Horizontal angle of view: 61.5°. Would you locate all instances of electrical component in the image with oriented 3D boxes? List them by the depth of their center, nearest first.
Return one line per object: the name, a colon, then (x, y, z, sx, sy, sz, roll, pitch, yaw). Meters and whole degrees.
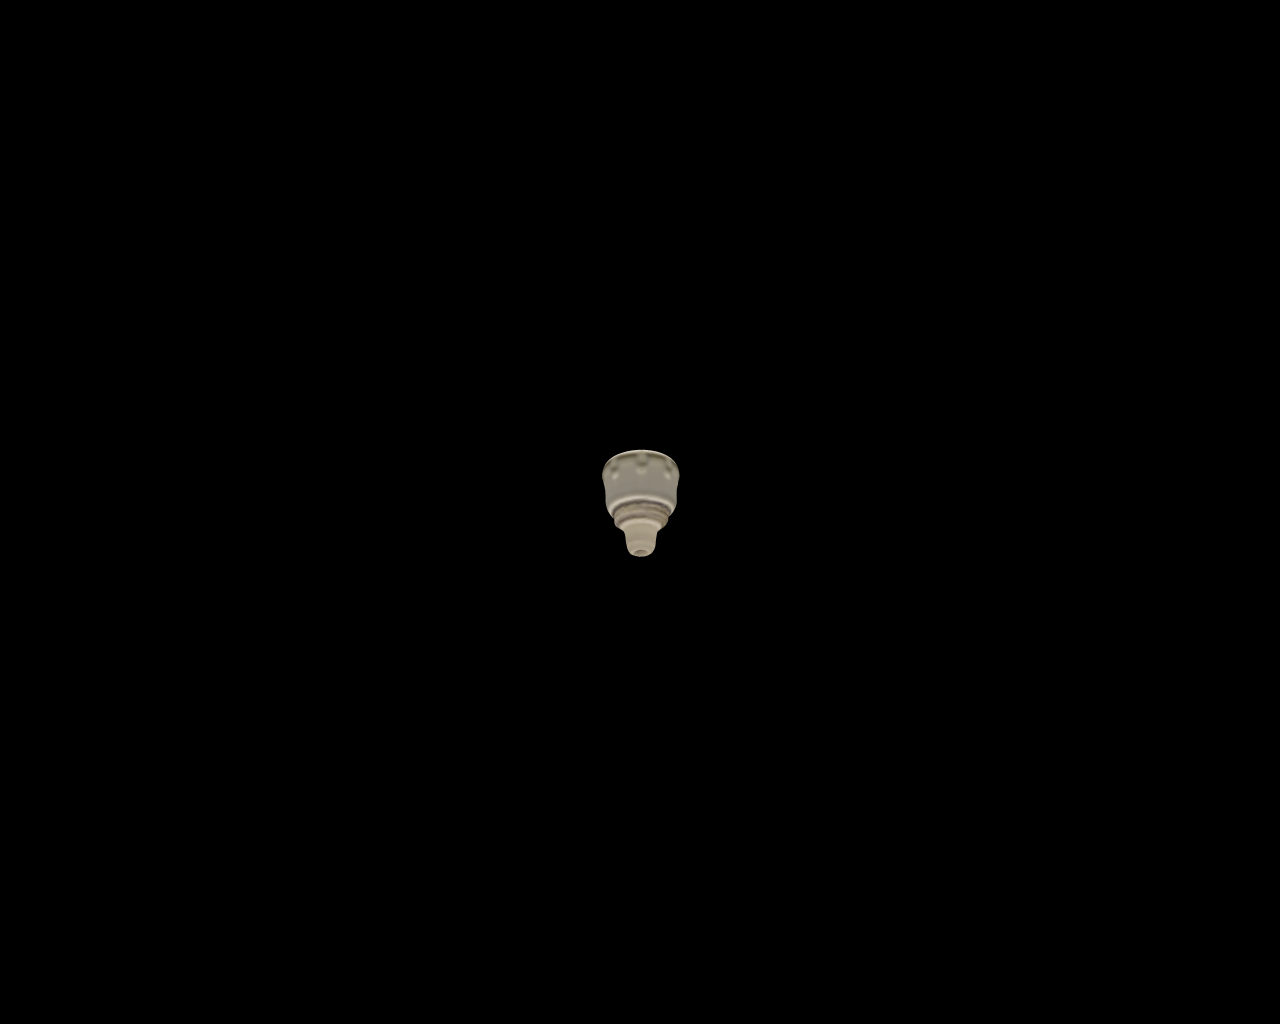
electrical component: (0.001, -0.003, 0.650, 0.048, 0.062, 0.048, 0, -24, 0)
